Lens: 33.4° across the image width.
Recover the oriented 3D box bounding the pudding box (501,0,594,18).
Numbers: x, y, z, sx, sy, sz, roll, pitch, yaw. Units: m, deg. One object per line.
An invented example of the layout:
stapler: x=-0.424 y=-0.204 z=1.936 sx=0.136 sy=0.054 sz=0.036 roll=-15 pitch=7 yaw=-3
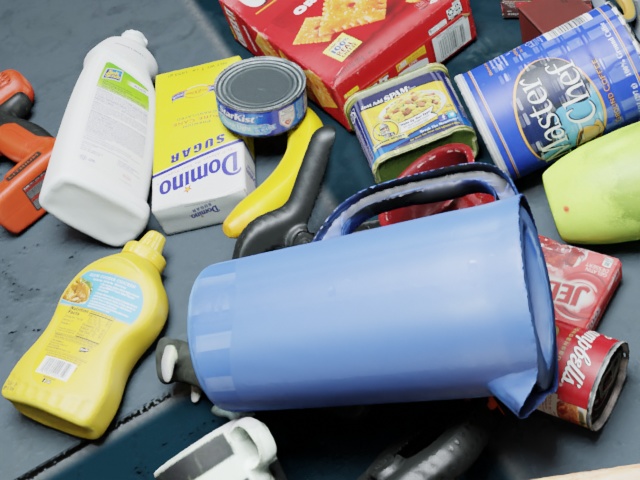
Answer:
pudding box: x=0.230 y=-0.267 z=1.044 sx=0.090 sy=0.039 sz=0.113 roll=5 pitch=59 yaw=21

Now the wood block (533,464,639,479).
wood block: x=0.190 y=0.202 z=0.675 sx=0.206 sy=0.090 sz=0.090 roll=-11 pitch=53 yaw=11

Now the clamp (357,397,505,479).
clamp: x=0.052 y=0.173 z=0.734 sx=0.209 sy=0.165 sz=0.036 roll=-35 pitch=95 yaw=-17

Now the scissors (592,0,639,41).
scissors: x=0.276 y=-0.248 z=0.996 sx=0.096 sy=0.016 sz=0.202 roll=12 pitch=47 yaw=-28

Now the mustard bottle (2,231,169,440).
mustard bottle: x=-0.186 y=0.072 z=0.923 sx=0.096 sy=0.058 sz=0.191 roll=13 pitch=60 yaw=27

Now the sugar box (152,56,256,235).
sugar box: x=-0.112 y=-0.094 z=1.029 sx=0.093 sy=0.048 sz=0.176 roll=-13 pitch=51 yaw=9

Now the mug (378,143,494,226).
mug: x=0.104 y=-0.008 z=0.848 sx=0.093 sy=0.081 sz=0.117 roll=-19 pitch=35 yaw=43

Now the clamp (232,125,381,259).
clamp: x=-0.006 y=0.001 z=0.906 sx=0.171 sy=0.120 sz=0.039 roll=-49 pitch=13 yaw=5

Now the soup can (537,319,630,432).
soup can: x=0.165 y=0.090 z=0.782 sx=0.102 sy=0.068 sz=0.068 roll=20 pitch=63 yaw=31

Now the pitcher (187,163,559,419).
pitcher: x=0.037 y=0.043 z=0.739 sx=0.243 sy=0.145 sz=0.149 roll=-9 pitch=16 yaw=18

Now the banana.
banana: x=-0.032 y=-0.066 z=0.972 sx=0.070 sy=0.037 sz=0.197 roll=4 pitch=44 yaw=10

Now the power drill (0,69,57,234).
power drill: x=-0.341 y=-0.083 z=1.092 sx=0.184 sy=0.057 sz=0.188 roll=-43 pitch=53 yaw=-14

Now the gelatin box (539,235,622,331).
gelatin box: x=0.182 y=0.038 z=0.838 sx=0.089 sy=0.030 sz=0.073 roll=20 pitch=64 yaw=30

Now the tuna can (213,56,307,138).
tuna can: x=-0.054 y=-0.133 z=0.990 sx=0.086 sy=0.034 sz=0.086 roll=-3 pitch=44 yaw=2

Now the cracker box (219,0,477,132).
cracker box: x=0.023 y=-0.224 z=1.061 sx=0.164 sy=0.072 sz=0.214 roll=-38 pitch=51 yaw=-11

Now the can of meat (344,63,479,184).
can of meat: x=0.083 y=-0.100 z=0.958 sx=0.102 sy=0.057 sz=0.084 roll=-21 pitch=53 yaw=3

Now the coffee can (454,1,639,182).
coffee can: x=0.197 y=-0.121 z=0.893 sx=0.140 sy=0.102 sz=0.103 roll=-26 pitch=50 yaw=10

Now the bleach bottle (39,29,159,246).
bleach bottle: x=-0.200 y=-0.117 z=1.056 sx=0.068 sy=0.102 sz=0.250 roll=-40 pitch=31 yaw=38

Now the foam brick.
foam brick: x=0.224 y=-0.185 z=0.975 sx=0.053 sy=0.051 sz=0.078 roll=-27 pitch=51 yaw=-3
